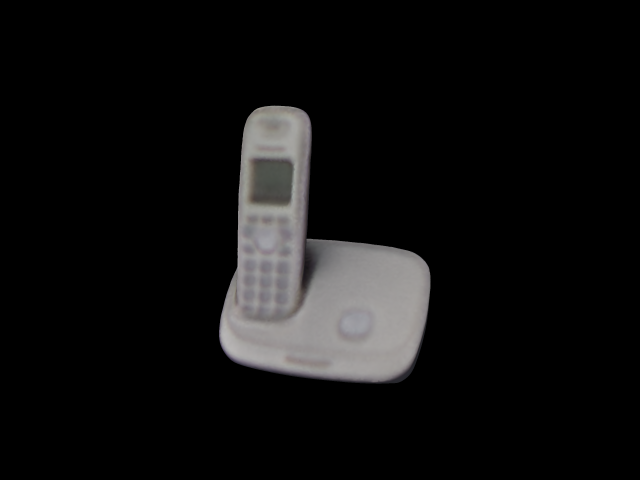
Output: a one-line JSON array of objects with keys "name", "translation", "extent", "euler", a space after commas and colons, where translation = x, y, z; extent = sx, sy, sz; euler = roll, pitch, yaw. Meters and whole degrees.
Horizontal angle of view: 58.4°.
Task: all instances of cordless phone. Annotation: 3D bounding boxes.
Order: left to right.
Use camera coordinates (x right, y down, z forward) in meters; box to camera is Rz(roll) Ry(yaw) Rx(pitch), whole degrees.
[{"name": "cordless phone", "translation": [0.004, 0.001, 0.400], "extent": [0.147, 0.185, 0.094], "euler": [4, 14, 15]}]
